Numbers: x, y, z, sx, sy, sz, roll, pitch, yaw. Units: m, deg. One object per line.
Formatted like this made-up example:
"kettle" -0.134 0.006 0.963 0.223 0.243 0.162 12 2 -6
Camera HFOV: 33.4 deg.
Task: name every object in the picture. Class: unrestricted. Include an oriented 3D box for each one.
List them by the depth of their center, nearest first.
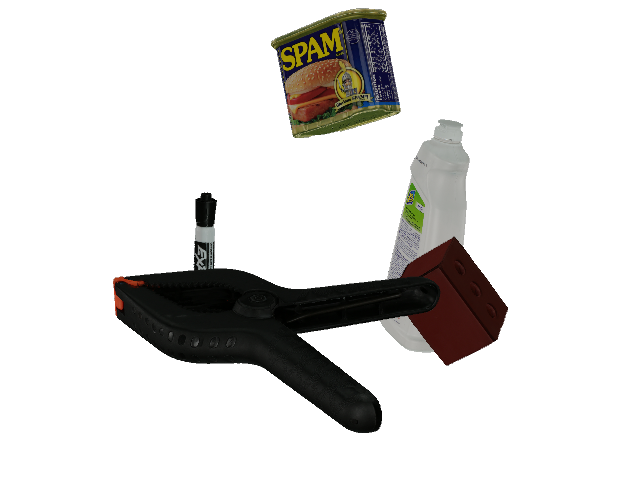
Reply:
"clamp" -0.031 0.049 0.683 0.210 0.036 0.164 12 27 22
"foam brick" 0.103 0.049 0.847 0.051 0.078 0.053 -32 12 31
"can of meat" 0.013 -0.136 0.887 0.102 0.084 0.057 -12 -2 42
"marker" -0.102 0.018 0.939 0.020 0.121 0.020 3 14 -1
"bleach bottle" 0.126 -0.008 1.196 0.068 0.251 0.103 1 20 -23
